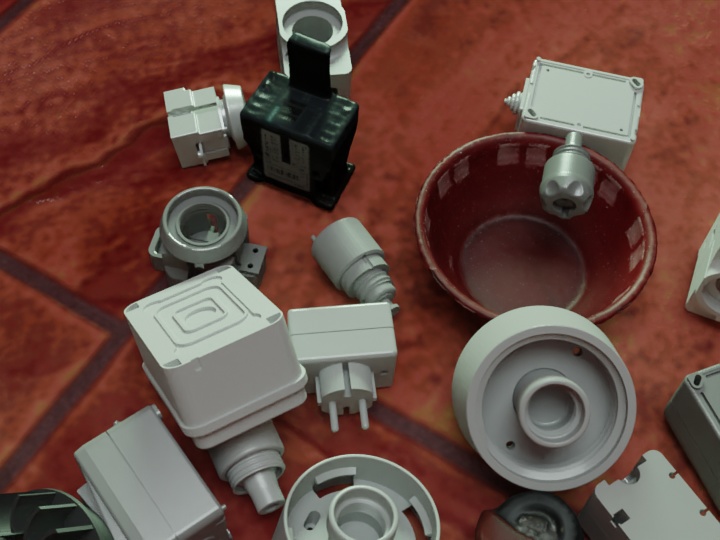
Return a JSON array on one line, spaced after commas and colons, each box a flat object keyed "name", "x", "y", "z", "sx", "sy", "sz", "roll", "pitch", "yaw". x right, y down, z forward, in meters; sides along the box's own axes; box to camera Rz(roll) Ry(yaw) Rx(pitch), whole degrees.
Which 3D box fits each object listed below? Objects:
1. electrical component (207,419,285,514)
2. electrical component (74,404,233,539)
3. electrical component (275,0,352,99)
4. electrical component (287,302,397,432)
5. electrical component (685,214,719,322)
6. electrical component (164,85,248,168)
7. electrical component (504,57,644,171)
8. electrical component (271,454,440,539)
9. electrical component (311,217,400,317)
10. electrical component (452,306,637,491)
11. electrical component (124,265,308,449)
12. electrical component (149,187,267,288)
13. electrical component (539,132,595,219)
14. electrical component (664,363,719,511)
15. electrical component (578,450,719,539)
[{"name": "electrical component", "x": -0.065, "y": 0.116, "z": 0.648, "sx": 0.043, "sy": 0.043, "sz": 0.062, "roll": -21, "pitch": 63, "yaw": -15}, {"name": "electrical component", "x": -0.126, "y": 0.129, "z": 0.625, "sx": 0.061, "sy": 0.061, "sz": 0.096, "roll": -31, "pitch": 64, "yaw": -20}, {"name": "electrical component", "x": -0.036, "y": -0.169, "z": 0.820, "sx": 0.050, "sy": 0.055, "sz": 0.089, "roll": -5, "pitch": 58, "yaw": -6}, {"name": "electrical component", "x": -0.010, "y": 0.066, "z": 0.679, "sx": 0.066, "sy": 0.047, "sz": 0.076, "roll": -4, "pitch": 58, "yaw": -5}, {"name": "electrical component", "x": 0.302, "y": 0.011, "z": 0.703, "sx": 0.150, "sy": 0.089, "sz": 0.061, "roll": 19, "pitch": 59, "yaw": 9}, {"name": "electrical component", "x": -0.109, "y": -0.108, "z": 0.785, "sx": 0.055, "sy": 0.048, "sz": 0.066, "roll": -13, "pitch": 59, "yaw": -2}, {"name": "electrical component", "x": 0.151, "y": -0.107, "z": 0.787, "sx": 0.096, "sy": 0.061, "sz": 0.061, "roll": 13, "pitch": 58, "yaw": 6}, {"name": "electrical component", "x": -0.003, "y": 0.160, "z": 0.625, "sx": 0.099, "sy": 0.064, "sz": 0.099, "roll": 6, "pitch": 45, "yaw": -6}, {"name": "electrical component", "x": 0.000, "y": 0.000, "z": 0.725, "sx": 0.040, "sy": 0.040, "sz": 0.078, "roll": -28, "pitch": 63, "yaw": -19}, {"name": "electrical component", "x": 0.111, "y": 0.078, "z": 0.638, "sx": 0.108, "sy": 0.060, "sz": 0.108, "roll": 0, "pitch": 95, "yaw": 0}, {"name": "electrical component", "x": -0.088, "y": 0.050, "z": 0.650, "sx": 0.078, "sy": 0.057, "sz": 0.113, "roll": -24, "pitch": 26, "yaw": -17}, {"name": "electrical component", "x": -0.103, "y": -0.019, "z": 0.722, "sx": 0.078, "sy": 0.057, "sz": 0.058, "roll": 12, "pitch": 58, "yaw": 5}, {"name": "electrical component", "x": 0.138, "y": -0.065, "z": 0.710, "sx": 0.035, "sy": 0.035, "sz": 0.061, "roll": 12, "pitch": 55, "yaw": 5}, {"name": "electrical component", "x": 0.239, "y": 0.107, "z": 0.656, "sx": 0.062, "sy": 0.061, "sz": 0.096, "roll": -17, "pitch": 60, "yaw": -13}, {"name": "electrical component", "x": 0.175, "y": 0.160, "z": 0.623, "sx": 0.050, "sy": 0.055, "sz": 0.089, "roll": -28, "pitch": 63, "yaw": -18}]
